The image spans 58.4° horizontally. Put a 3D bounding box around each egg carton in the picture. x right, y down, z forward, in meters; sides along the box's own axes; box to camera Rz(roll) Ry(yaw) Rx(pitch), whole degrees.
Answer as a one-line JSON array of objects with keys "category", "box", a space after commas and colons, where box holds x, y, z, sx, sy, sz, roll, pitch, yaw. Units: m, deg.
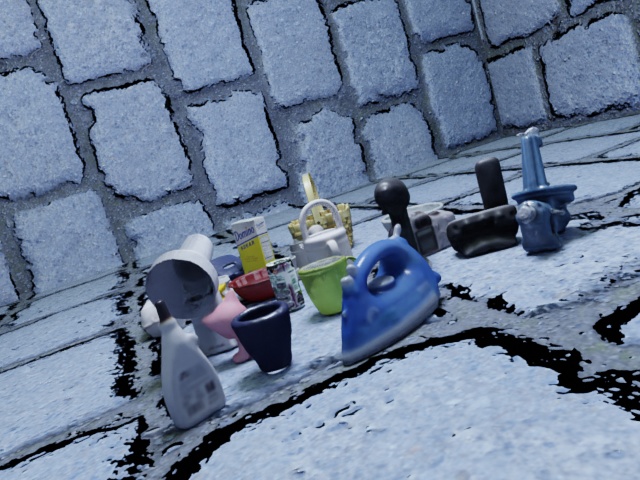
[{"category": "egg carton", "box": [-0.360, 0.172, 1.339, 0.107, 0.069, 0.150, -18, 9, -9]}]

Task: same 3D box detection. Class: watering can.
[{"category": "watering can", "box": [0.010, 0.005, 1.272, 0.101, 0.194, 0.172, -23, 11, -31]}]

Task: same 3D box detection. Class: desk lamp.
[{"category": "desk lamp", "box": [-0.216, 0.102, 1.049, 0.118, 0.214, 0.203, -16, 10, 8]}]

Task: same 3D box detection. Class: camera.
[{"category": "camera", "box": [0.228, -0.023, 1.339, 0.143, 0.101, 0.136, -21, 10, -21]}]

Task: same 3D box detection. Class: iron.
[{"category": "iron", "box": [0.090, 0.073, 0.895, 0.118, 0.141, 0.259, -10, 12, 37]}]

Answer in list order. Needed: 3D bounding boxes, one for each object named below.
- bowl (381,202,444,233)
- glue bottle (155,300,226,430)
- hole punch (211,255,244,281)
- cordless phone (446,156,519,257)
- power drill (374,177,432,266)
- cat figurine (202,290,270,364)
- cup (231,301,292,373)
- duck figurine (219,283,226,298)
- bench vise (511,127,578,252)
[{"category": "bowl", "box": [0.246, -0.040, 1.488, 0.167, 0.075, 0.167, -16, 9, 3]}, {"category": "glue bottle", "box": [-0.187, 0.161, 0.773, 0.078, 0.173, 0.037, -25, 12, -40]}, {"category": "hole punch", "box": [-0.242, 0.087, 1.559, 0.100, 0.091, 0.109, -8, 13, 44]}, {"category": "cordless phone", "box": [0.324, -0.070, 1.179, 0.147, 0.185, 0.094, -16, 10, 3]}, {"category": "power drill", "box": [0.164, -0.030, 1.160, 0.075, 0.208, 0.230, -15, 10, 12]}, {"category": "cat figurine", "box": [-0.126, 0.140, 0.962, 0.127, 0.118, 0.067, -14, 10, 16]}, {"category": "cup", "box": [-0.081, 0.151, 0.890, 0.091, 0.095, 0.117, -17, 9, -4]}, {"category": "duck figurine", "box": [-0.256, 0.134, 1.329, 0.104, 0.086, 0.077, -16, 9, 6]}, {"category": "bench vise", "box": [0.419, -0.100, 1.077, 0.121, 0.220, 0.208, -13, 10, 20]}]
